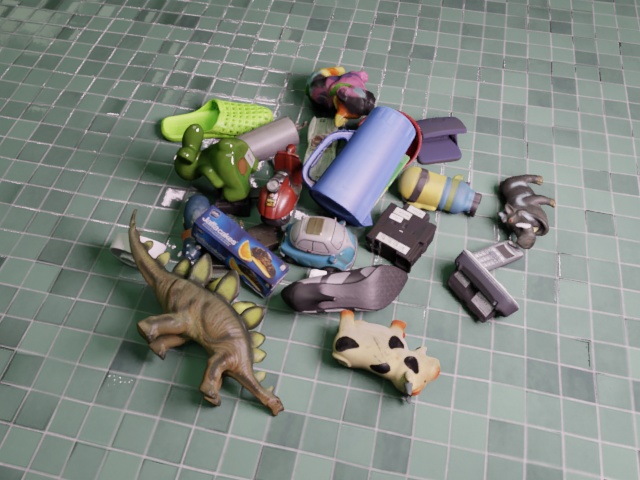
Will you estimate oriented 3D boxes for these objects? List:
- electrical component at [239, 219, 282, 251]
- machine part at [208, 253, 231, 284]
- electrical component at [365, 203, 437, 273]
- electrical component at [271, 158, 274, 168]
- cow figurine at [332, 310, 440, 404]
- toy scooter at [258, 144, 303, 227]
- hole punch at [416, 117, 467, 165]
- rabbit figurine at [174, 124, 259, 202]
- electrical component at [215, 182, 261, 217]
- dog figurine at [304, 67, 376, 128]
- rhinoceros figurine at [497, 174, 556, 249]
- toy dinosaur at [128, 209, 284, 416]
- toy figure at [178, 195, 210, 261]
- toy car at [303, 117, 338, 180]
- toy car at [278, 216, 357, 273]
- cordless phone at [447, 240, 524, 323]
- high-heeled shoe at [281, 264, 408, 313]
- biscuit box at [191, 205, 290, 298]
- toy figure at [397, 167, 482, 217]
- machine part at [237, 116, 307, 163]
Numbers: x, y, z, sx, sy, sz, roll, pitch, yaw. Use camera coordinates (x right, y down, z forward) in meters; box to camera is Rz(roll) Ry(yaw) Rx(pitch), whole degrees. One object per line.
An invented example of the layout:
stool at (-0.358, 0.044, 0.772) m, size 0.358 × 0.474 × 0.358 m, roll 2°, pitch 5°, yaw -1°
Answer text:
electrical component at (-0.126, -0.012, 1.129) m, size 0.102 × 0.045 × 0.078 m, roll -16°, pitch 56°, yaw -10°
machine part at (-0.204, 0.034, 1.105) m, size 0.084 × 0.039 × 0.139 m, roll 0°, pitch 58°, yaw 5°
electrical component at (0.174, -0.013, 1.121) m, size 0.115 × 0.058 × 0.134 m, roll 33°, pitch 62°, yaw 18°
electrical component at (-0.076, -0.158, 1.239) m, size 0.063 × 0.021 × 0.094 m, roll -18°, pitch 59°, yaw -11°
cow figurine at (0.117, 0.209, 0.959) m, size 0.195 × 0.085 × 0.127 m, roll 12°, pitch 60°, yaw 12°
toy scooter at (-0.076, -0.120, 1.116) m, size 0.075 × 0.135 × 0.184 m, roll 13°, pitch 34°, yaw 9°
hole punch at (0.275, -0.250, 1.260) m, size 0.142 × 0.092 × 0.116 m, roll -10°, pitch 53°, yaw -2°
rabbit figurine at (-0.239, -0.157, 1.126) m, size 0.170 × 0.159 × 0.121 m, roll 0°, pitch 64°, yaw 21°
electrical component at (-0.170, -0.093, 1.182) m, size 0.119 × 0.047 × 0.075 m, roll -4°, pitch 57°, yaw -3°
dog figurine at (0.040, -0.331, 1.247) m, size 0.192 × 0.108 × 0.219 m, roll 10°, pitch 27°, yaw 10°
rhinoceros figurine at (0.429, -0.064, 1.130) m, size 0.112 × 0.073 × 0.190 m, roll 5°, pitch 49°, yaw -2°
toy dinosaur at (-0.227, 0.133, 0.981) m, size 0.471 × 0.105 × 0.198 m, roll 43°, pitch 63°, yaw 7°
toy figure at (-0.260, -0.022, 1.130) m, size 0.058 × 0.064 × 0.154 m, roll 18°, pitch 55°, yaw -33°
toy car at (0.003, -0.207, 1.250) m, size 0.074 × 0.056 × 0.202 m, roll 4°, pitch 56°, yaw 3°
toy car at (-0.002, -0.003, 1.090) m, size 0.162 × 0.102 × 0.109 m, roll 13°, pitch 57°, yaw 6°
cordless phone at (0.359, 0.071, 1.060) m, size 0.184 × 0.088 × 0.147 m, roll -18°, pitch 56°, yaw -33°
high-heeled shoe at (0.048, 0.094, 1.051) m, size 0.248 × 0.145 × 0.086 m, roll -7°, pitch 94°, yaw -41°
biscuit box at (-0.160, 0.022, 1.061) m, size 0.203 × 0.059 × 0.063 m, roll 38°, pitch 53°, yaw 3°
toy figure at (0.258, -0.107, 1.163) m, size 0.180 × 0.089 × 0.082 m, roll 17°, pitch 51°, yaw 14°
machine part at (-0.137, -0.223, 1.251) m, size 0.243 × 0.079 × 0.079 m, roll -28°, pitch 61°, yaw -17°
